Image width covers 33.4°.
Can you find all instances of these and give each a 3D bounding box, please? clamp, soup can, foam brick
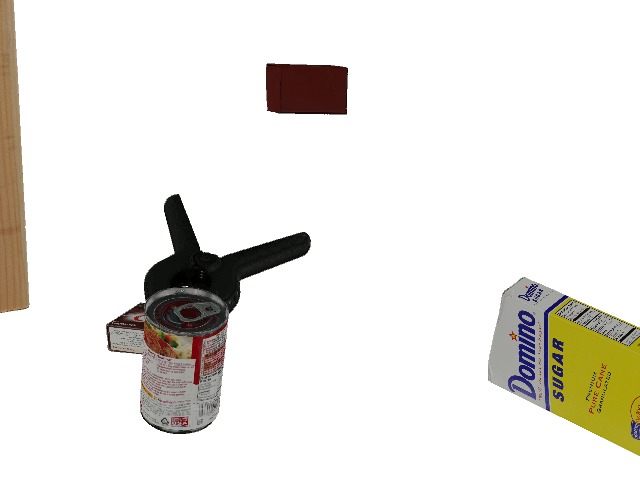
[{"bbox_3d":[-0.124,0.025,1.072,0.165,0.036,0.209,20,38,17],"label":"clamp"},{"bbox_3d":[-0.112,0.099,0.875,0.068,0.102,0.068,6,29,-4],"label":"soup can"},{"bbox_3d":[-0.015,-0.162,1.146,0.078,0.051,0.053,-1,12,-18],"label":"foam brick"}]

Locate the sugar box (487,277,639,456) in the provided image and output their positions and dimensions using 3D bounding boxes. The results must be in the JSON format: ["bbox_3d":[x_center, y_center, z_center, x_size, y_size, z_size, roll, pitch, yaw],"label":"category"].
[{"bbox_3d":[0.224,0.107,0.868,0.176,0.093,0.048,22,33,29],"label":"sugar box"}]

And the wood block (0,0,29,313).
[{"bbox_3d":[-0.223,-0.064,0.600,0.090,0.206,0.090,-9,27,-27],"label":"wood block"}]

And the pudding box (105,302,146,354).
[{"bbox_3d":[-0.188,0.109,1.290,0.114,0.039,0.090,2,14,18],"label":"pudding box"}]
